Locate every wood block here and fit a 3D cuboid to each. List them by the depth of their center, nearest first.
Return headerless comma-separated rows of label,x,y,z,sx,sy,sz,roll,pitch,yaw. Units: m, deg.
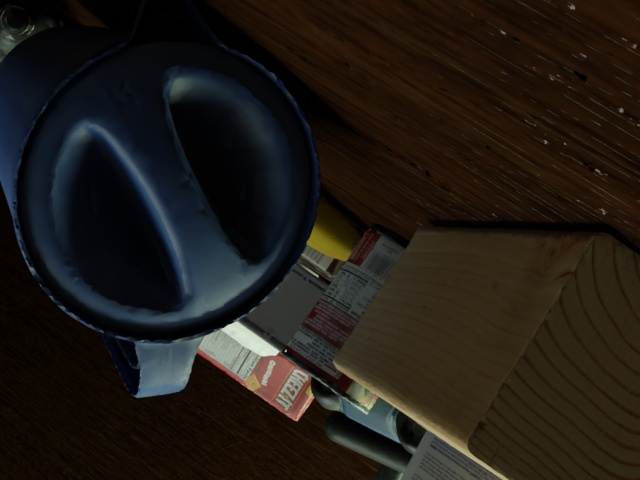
wood block,0.086,0.055,0.467,0.090,0.091,0.206,35,174,-11

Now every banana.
banana,-0.023,-0.031,0.657,0.070,0.037,0.197,34,174,25

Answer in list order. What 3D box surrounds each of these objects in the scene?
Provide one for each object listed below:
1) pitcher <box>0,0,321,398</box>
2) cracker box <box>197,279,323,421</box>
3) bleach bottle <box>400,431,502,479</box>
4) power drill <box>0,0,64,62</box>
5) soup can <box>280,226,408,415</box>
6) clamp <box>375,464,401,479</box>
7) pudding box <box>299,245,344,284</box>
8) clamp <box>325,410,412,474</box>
pitcher,-0.106,-0.037,0.551,0.145,0.149,0.243,44,175,-27
cracker box,-0.066,0.062,1.101,0.214,0.072,0.164,34,-145,6
bleach bottle,0.075,0.164,0.614,0.068,0.251,0.103,39,173,-34
power drill,-0.146,-0.096,0.742,0.187,0.057,0.184,39,177,-9
soup can,0.031,0.051,0.684,0.068,0.102,0.068,34,175,4
clamp,0.104,0.140,0.951,0.039,0.172,0.120,28,-148,7
pudding box,-0.005,0.001,0.804,0.090,0.039,0.113,33,174,19
clamp,0.122,0.182,0.768,0.210,0.036,0.164,18,172,43
